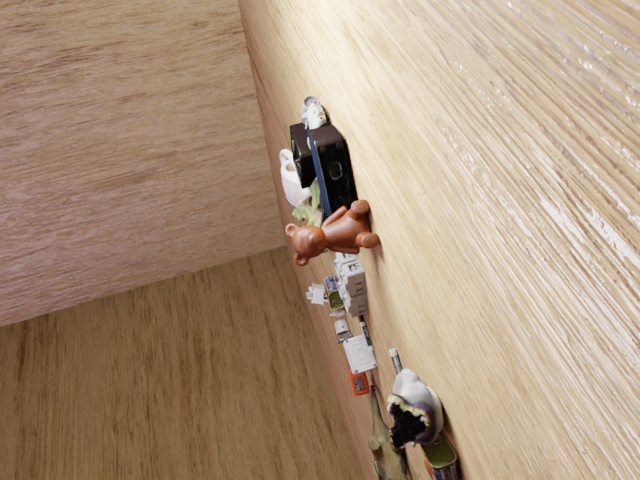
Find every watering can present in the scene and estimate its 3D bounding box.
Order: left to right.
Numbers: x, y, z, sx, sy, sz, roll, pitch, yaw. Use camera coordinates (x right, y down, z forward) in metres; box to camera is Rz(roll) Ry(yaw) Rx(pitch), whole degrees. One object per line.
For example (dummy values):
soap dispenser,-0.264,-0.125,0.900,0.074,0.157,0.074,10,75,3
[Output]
watering can,-0.067,-0.191,1.895,0.354,0.104,0.219,55,162,41

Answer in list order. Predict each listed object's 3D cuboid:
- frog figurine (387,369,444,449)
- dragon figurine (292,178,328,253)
frog figurine,0.205,0.339,1.075,0.161,0.121,0.137,-30,-83,-61
dragon figurine,0.005,-0.082,1.620,0.408,0.123,0.243,169,92,-66
